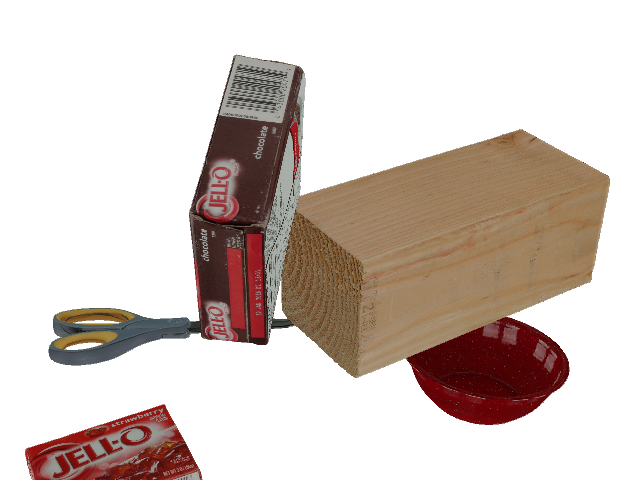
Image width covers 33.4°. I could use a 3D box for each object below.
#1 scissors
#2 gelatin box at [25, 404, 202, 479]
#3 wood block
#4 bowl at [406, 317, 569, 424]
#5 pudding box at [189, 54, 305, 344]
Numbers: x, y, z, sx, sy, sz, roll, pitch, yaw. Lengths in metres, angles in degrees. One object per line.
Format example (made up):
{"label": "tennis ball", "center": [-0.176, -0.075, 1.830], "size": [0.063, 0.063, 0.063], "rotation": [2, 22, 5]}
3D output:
{"label": "scissors", "center": [-0.128, 0.078, 0.855], "size": [0.202, 0.016, 0.096], "rotation": [3, 21, 14]}
{"label": "gelatin box", "center": [-0.120, 0.136, 0.620], "size": [0.089, 0.030, 0.073], "rotation": [-15, 28, -19]}
{"label": "wood block", "center": [0.083, 0.003, 0.719], "size": [0.205, 0.090, 0.091], "rotation": [-18, 36, -29]}
{"label": "bowl", "center": [0.156, 0.130, 1.035], "size": [0.162, 0.055, 0.162], "rotation": [4, 26, -2]}
{"label": "pudding box", "center": [-0.034, -0.020, 0.520], "size": [0.039, 0.113, 0.090], "rotation": [9, -41, 4]}
